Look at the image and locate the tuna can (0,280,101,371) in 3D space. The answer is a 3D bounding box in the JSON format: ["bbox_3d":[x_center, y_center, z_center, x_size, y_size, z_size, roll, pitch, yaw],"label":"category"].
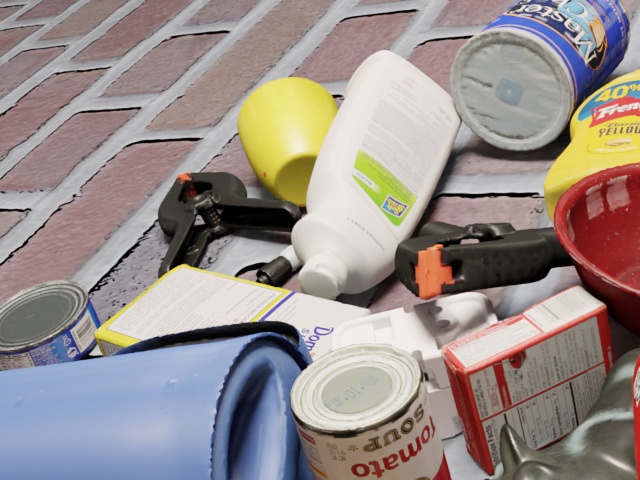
[{"bbox_3d":[-0.209,0.068,0.801,0.086,0.034,0.086,-13,30,8],"label":"tuna can"}]

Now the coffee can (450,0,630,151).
[{"bbox_3d":[0.183,-0.149,0.878,0.103,0.103,0.140,5,33,34],"label":"coffee can"}]

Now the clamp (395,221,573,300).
[{"bbox_3d":[0.116,0.007,0.658,0.165,0.036,0.209,-2,5,22],"label":"clamp"}]

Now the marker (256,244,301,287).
[{"bbox_3d":[-0.005,0.001,0.820,0.020,0.020,0.121,14,42,43],"label":"marker"}]

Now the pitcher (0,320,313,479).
[{"bbox_3d":[-0.120,0.118,0.583,0.243,0.145,0.149,-6,-10,25],"label":"pitcher"}]

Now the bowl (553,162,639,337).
[{"bbox_3d":[0.210,0.015,0.596,0.162,0.055,0.162,-1,32,1],"label":"bowl"}]

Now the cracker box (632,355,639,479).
[{"bbox_3d":[0.224,0.112,0.378,0.213,0.072,0.164,18,36,1],"label":"cracker box"}]

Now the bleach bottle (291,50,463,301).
[{"bbox_3d":[0.033,-0.045,0.801,0.068,0.102,0.250,-49,7,41],"label":"bleach bottle"}]

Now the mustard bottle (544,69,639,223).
[{"bbox_3d":[0.231,-0.075,0.784,0.096,0.058,0.191,-2,33,28],"label":"mustard bottle"}]

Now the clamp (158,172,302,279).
[{"bbox_3d":[-0.081,-0.022,0.880,0.120,0.039,0.171,-19,30,-3],"label":"clamp"}]

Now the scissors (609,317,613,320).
[{"bbox_3d":[0.268,0.021,0.646,0.202,0.016,0.096,-15,31,4],"label":"scissors"}]

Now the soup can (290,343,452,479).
[{"bbox_3d":[0.029,0.111,0.534,0.068,0.102,0.068,-13,30,7],"label":"soup can"}]

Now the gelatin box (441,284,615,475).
[{"bbox_3d":[0.115,0.075,0.578,0.089,0.073,0.030,-24,30,-10],"label":"gelatin box"}]

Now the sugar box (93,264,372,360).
[{"bbox_3d":[-0.057,0.070,0.707,0.177,0.048,0.093,14,42,38],"label":"sugar box"}]
